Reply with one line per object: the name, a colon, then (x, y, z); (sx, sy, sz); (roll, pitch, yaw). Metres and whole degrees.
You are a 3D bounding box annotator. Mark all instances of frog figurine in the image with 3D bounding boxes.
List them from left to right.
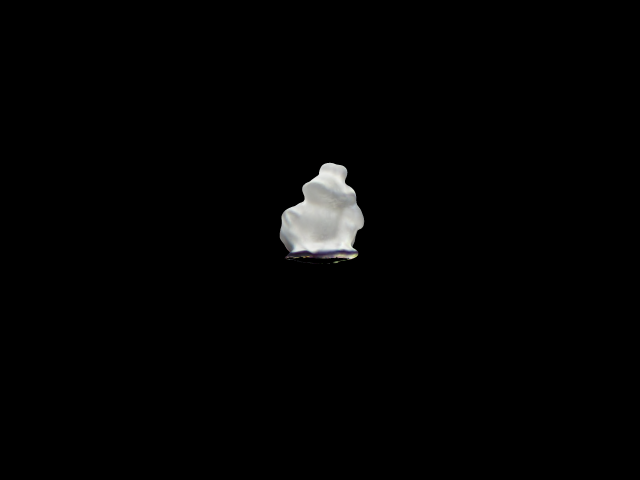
frog figurine: (0.003, -0.043, 0.850); (0.137, 0.161, 0.121); (-3, -13, 15)
